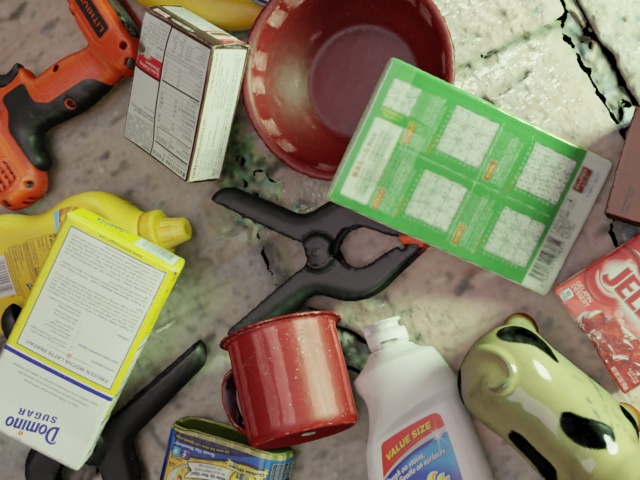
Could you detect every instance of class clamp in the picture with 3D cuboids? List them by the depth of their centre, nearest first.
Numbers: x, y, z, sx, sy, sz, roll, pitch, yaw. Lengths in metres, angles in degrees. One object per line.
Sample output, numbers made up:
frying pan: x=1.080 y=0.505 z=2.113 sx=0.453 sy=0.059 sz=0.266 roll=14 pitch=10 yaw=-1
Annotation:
clamp: x=-0.005 y=0.001 z=0.813 sx=0.171 sy=0.039 sz=0.120 roll=-17 pitch=91 yaw=13
clamp: x=-0.195 y=0.155 z=0.859 sx=0.164 sy=0.036 sz=0.210 roll=18 pitch=101 yaw=1

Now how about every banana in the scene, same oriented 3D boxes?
banana: x=-0.125 y=-0.217 z=0.854 sx=0.198 sy=0.037 sz=0.070 roll=43 pitch=103 yaw=14

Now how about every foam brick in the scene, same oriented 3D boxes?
foam brick: x=0.231 y=-0.046 z=0.732 sx=0.053 sy=0.051 sz=0.078 roll=18 pitch=95 yaw=18

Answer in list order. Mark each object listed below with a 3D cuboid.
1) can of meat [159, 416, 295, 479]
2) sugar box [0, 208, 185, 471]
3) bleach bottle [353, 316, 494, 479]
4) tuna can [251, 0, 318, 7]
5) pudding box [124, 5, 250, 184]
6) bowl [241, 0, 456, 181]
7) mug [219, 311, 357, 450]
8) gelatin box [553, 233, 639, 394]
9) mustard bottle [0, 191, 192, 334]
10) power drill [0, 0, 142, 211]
can of meat: x=-0.075 y=0.190 z=0.824 sx=0.102 sy=0.057 sz=0.084 roll=13 pitch=92 yaw=17
sugar box: x=-0.182 y=0.075 z=0.807 sx=0.093 sy=0.048 sz=0.176 roll=28 pitch=101 yaw=0
bleach bottle: x=0.075 y=0.182 z=0.774 sx=0.103 sy=0.068 sz=0.251 roll=-21 pitch=80 yaw=19
tuna can: x=-0.026 y=-0.218 z=0.801 sx=0.086 sy=0.034 sz=0.086 roll=-2 pitch=126 yaw=-4
pudding box: x=-0.104 y=-0.111 z=0.815 sx=0.090 sy=0.039 sz=0.114 roll=35 pitch=123 yaw=36
bowl: x=0.025 y=-0.122 z=0.796 sx=0.162 sy=0.055 sz=0.162 roll=0 pitch=89 yaw=18
mug: x=-0.029 y=0.109 z=0.787 sx=0.117 sy=0.093 sz=0.081 roll=-25 pitch=70 yaw=34
gelatin box: x=0.219 y=0.051 z=0.746 sx=0.073 sy=0.030 sz=0.089 roll=-35 pitch=80 yaw=14
mustard bottle: x=-0.193 y=0.012 z=0.860 sx=0.192 sy=0.058 sz=0.096 roll=-13 pitch=96 yaw=17
power drill: x=-0.239 y=-0.145 z=0.880 sx=0.188 sy=0.057 sz=0.184 roll=-38 pitch=83 yaw=16
